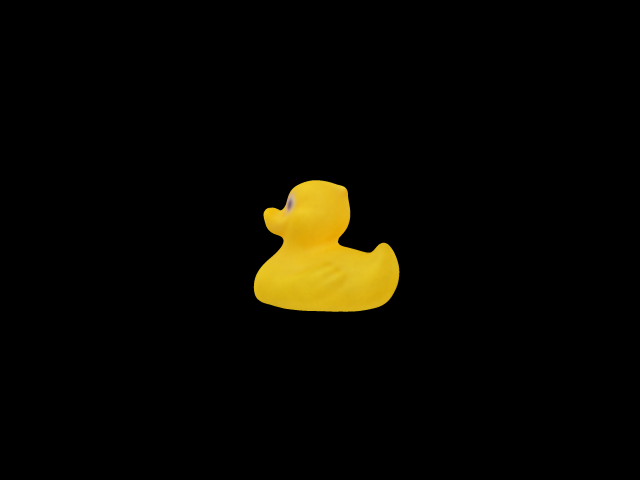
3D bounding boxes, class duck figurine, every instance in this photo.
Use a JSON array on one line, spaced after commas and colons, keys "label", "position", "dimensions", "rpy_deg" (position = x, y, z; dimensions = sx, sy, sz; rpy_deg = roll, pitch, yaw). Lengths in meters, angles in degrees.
[{"label": "duck figurine", "position": [0.004, 0.001, 0.400], "dimensions": [0.104, 0.086, 0.078], "rpy_deg": [3, 7, 22]}]
